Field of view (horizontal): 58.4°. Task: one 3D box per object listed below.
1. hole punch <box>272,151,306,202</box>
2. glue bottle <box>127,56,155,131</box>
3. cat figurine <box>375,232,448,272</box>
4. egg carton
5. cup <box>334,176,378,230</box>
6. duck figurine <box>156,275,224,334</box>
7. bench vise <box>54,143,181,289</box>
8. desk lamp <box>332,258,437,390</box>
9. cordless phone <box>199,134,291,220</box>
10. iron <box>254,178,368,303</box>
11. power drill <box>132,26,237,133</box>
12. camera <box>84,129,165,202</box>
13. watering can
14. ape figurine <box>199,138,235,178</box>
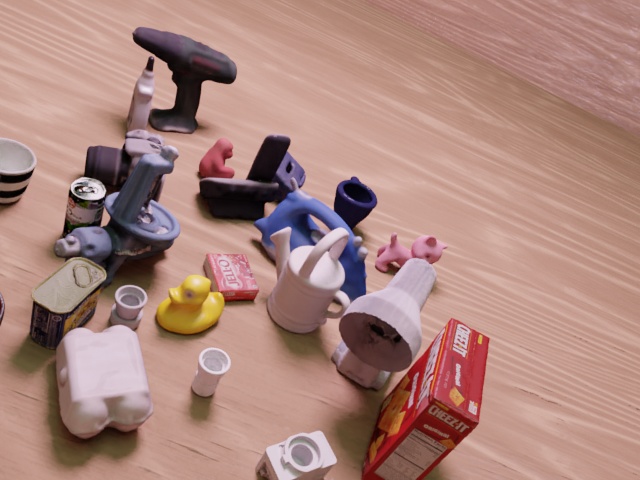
[{"bbox_3d":[-0.079,-0.145,1.228,0.101,0.091,0.109,25,36,-4],"label":"hole punch"},{"bbox_3d":[-0.357,-0.292,1.158,0.037,0.173,0.078,6,41,-26],"label":"glue bottle"},{"bbox_3d":[0.194,0.023,1.177,0.128,0.117,0.067,21,36,-9],"label":"cat figurine"},{"bbox_3d":[-0.276,0.176,0.729,0.107,0.069,0.150,0,44,-33],"label":"egg carton"},{"bbox_3d":[0.063,-0.076,1.232,0.092,0.095,0.117,16,38,-16],"label":"cup"},{"bbox_3d":[-0.191,0.090,0.875,0.105,0.086,0.077,-5,47,-37],"label":"duck figurine"},{"bbox_3d":[-0.279,-0.031,0.851,0.121,0.219,0.208,29,36,2],"label":"bench vise"},{"bbox_3d":[0.100,0.136,0.897,0.118,0.213,0.204,34,36,8],"label":"desk lamp"},{"bbox_3d":[-0.141,-0.135,1.096,0.148,0.185,0.094,-2,45,-34],"label":"cordless phone"},{"bbox_3d":[0.010,0.004,1.061,0.258,0.141,0.119,38,37,13],"label":"iron"},{"bbox_3d":[-0.299,-0.336,1.220,0.230,0.208,0.075,-2,45,-35],"label":"power drill"},{"bbox_3d":[-0.353,-0.148,1.047,0.137,0.100,0.143,7,41,-25],"label":"camera"},{"bbox_3d":[-0.017,0.052,0.941,0.173,0.194,0.101,29,36,1],"label":"watering can"},{"bbox_3d":[-0.204,-0.167,1.173,0.076,0.092,0.077,9,40,-24],"label":"ape figurine"}]
